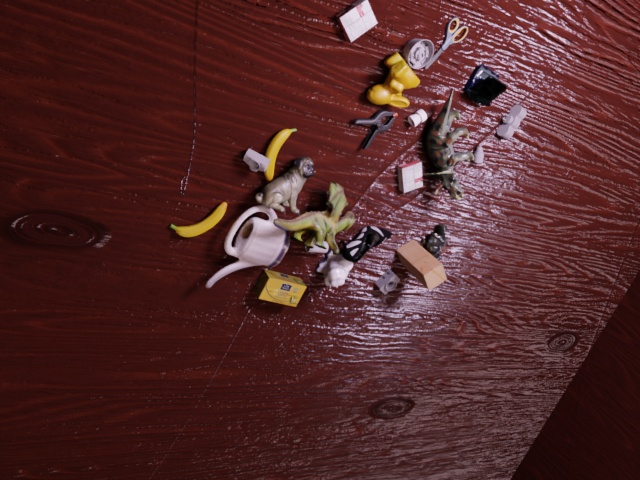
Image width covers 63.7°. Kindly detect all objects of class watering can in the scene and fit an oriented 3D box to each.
[{"bbox_3d":[-0.239,0.040,1.783,0.222,0.106,0.345,23,104,-35],"label":"watering can"}]

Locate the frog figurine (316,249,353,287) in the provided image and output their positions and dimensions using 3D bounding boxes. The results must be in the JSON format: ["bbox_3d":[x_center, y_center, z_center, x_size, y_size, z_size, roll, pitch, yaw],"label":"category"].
[{"bbox_3d":[0.070,0.123,1.952,0.137,0.162,0.120,-38,128,-2],"label":"frog figurine"}]

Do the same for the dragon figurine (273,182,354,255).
[{"bbox_3d":[0.005,-0.090,1.794,0.405,0.123,0.245,32,76,-54],"label":"dragon figurine"}]
